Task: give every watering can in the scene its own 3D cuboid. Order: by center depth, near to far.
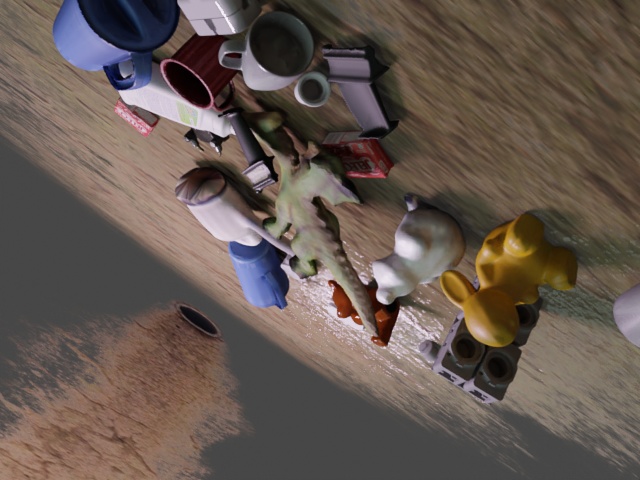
[{"bbox_3d":[-0.195,-0.059,1.164,0.349,0.105,0.220,14,150,42],"label":"watering can"}]

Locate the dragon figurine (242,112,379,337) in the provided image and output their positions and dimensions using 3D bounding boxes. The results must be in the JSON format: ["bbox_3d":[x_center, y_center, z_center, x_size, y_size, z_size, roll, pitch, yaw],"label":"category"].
[{"bbox_3d":[0.002,-0.041,0.819,0.414,0.123,0.238,52,159,12],"label":"dragon figurine"}]

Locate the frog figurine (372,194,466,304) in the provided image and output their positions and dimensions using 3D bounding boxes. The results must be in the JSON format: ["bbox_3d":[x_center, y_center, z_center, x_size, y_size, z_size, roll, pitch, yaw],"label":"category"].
[{"bbox_3d":[0.148,0.029,0.789,0.123,0.162,0.134,20,154,25],"label":"frog figurine"}]
